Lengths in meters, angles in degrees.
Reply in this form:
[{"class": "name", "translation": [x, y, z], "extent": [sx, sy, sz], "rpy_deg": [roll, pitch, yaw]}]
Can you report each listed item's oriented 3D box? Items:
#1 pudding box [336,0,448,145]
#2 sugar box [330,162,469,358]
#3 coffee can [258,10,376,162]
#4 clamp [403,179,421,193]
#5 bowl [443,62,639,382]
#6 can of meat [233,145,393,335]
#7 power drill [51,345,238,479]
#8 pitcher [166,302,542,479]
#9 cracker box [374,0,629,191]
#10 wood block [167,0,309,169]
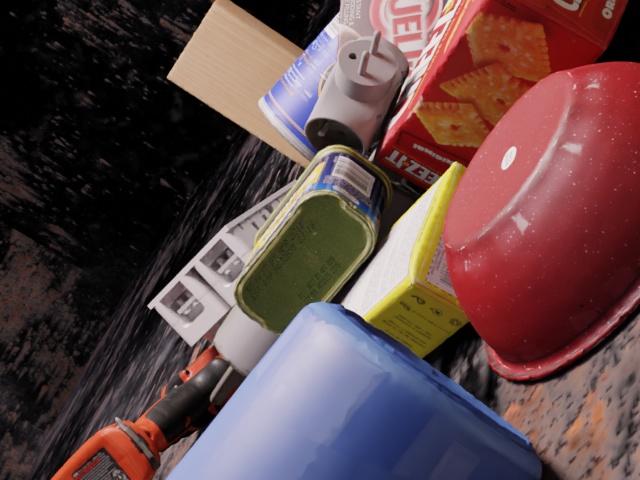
[{"class": "pudding box", "translation": [0.059, -0.125, 0.770], "extent": [0.039, 0.090, 0.113], "rpy_deg": [16, -104, -65]}, {"class": "sugar box", "translation": [0.037, 0.041, 0.618], "extent": [0.176, 0.048, 0.093], "rpy_deg": [-51, 10, 49]}, {"class": "coffee can", "translation": [0.034, -0.129, 0.861], "extent": [0.140, 0.102, 0.103], "rpy_deg": [-47, 12, 12]}, {"class": "clamp", "translation": [0.000, 0.023, 0.860], "extent": [0.210, 0.036, 0.164], "rpy_deg": [-54, 9, 3]}, {"class": "bowl", "translation": [0.102, -0.021, 0.468], "extent": [0.162, 0.055, 0.162], "rpy_deg": [-55, 11, 16]}, {"class": "can of meat", "translation": [-0.004, 0.001, 0.656], "extent": [0.102, 0.057, 0.084], "rpy_deg": [-51, 6, 22]}, {"class": "power drill", "translation": [-0.143, 0.164, 0.910], "extent": [0.185, 0.057, 0.187], "rpy_deg": [-45, -2, 34]}, {"class": "pitcher", "translation": [-0.022, 0.152, 0.388], "extent": [0.243, 0.149, 0.145], "rpy_deg": [-55, -5, 0]}, {"class": "cracker box", "translation": [0.116, -0.135, 0.621], "extent": [0.164, 0.072, 0.214], "rpy_deg": [-62, 3, -23]}, {"class": "wood block", "translation": [-0.040, -0.150, 1.079], "extent": [0.091, 0.206, 0.090], "rpy_deg": [-55, 10, 14]}]
